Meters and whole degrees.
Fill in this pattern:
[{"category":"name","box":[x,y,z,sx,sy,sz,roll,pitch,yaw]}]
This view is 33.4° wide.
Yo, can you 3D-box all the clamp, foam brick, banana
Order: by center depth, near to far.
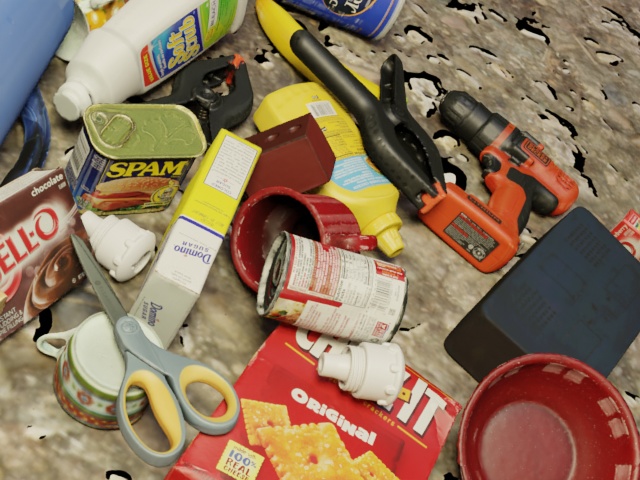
[{"category":"foam brick","box":[-0.032,-0.071,0.954,0.053,0.078,0.051,-79,145,-62]},{"category":"clamp","box":[-0.105,-0.116,1.005,0.120,0.039,0.171,39,48,3]},{"category":"clamp","box":[0.057,-0.120,1.043,0.164,0.036,0.210,9,48,-44]},{"category":"banana","box":[0.002,-0.188,1.135,0.198,0.037,0.069,37,23,-2]}]

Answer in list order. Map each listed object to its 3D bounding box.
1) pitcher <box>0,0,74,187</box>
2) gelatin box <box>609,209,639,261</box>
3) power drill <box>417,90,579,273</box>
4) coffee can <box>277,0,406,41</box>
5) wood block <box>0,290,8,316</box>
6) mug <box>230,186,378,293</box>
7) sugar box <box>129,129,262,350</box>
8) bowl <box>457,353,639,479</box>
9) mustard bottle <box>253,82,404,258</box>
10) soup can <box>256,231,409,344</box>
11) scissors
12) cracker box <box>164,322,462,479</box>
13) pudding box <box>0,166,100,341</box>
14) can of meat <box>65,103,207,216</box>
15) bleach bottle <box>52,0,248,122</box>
[{"category":"pitcher","box":[-0.283,-0.134,0.862,0.145,0.149,0.242,16,43,1]},{"category":"gelatin box","box":[0.322,0.022,1.112,0.073,0.089,0.030,42,46,7]},{"category":"power drill","box":[0.174,-0.064,1.116,0.184,0.057,0.187,40,44,3]},{"category":"coffee can","box":[0.019,-0.293,1.181,0.140,0.103,0.103,19,47,-17]},{"category":"wood block","box":[-0.326,0.017,0.723,0.206,0.091,0.090,41,45,4]},{"category":"mug","box":[-0.006,0.001,0.909,0.081,0.117,0.093,-3,90,-60]},{"category":"sugar box","box":[-0.105,-0.001,0.871,0.048,0.093,0.176,28,44,-7]},{"category":"bowl","box":[0.184,0.178,0.898,0.162,0.055,0.162,3,77,-11]},{"category":"mustard bottle","box":[0.021,-0.063,1.023,0.096,0.058,0.192,-14,62,-45]},{"category":"soup can","box":[0.010,0.039,0.828,0.102,0.069,0.068,16,48,-15]},{"category":"scissors","box":[-0.119,0.072,0.772,0.096,0.016,0.202,0,50,-25]},{"category":"cracker box","box":[-0.003,0.161,0.811,0.164,0.072,0.213,37,44,1]},{"category":"pudding box","box":[-0.226,0.008,0.794,0.113,0.039,0.090,-44,127,-47]},{"category":"can of meat","box":[-0.159,-0.066,0.898,0.101,0.084,0.057,-4,58,-34]},{"category":"bleach bottle","box":[-0.155,-0.181,0.975,0.068,0.103,0.250,30,49,10]}]
